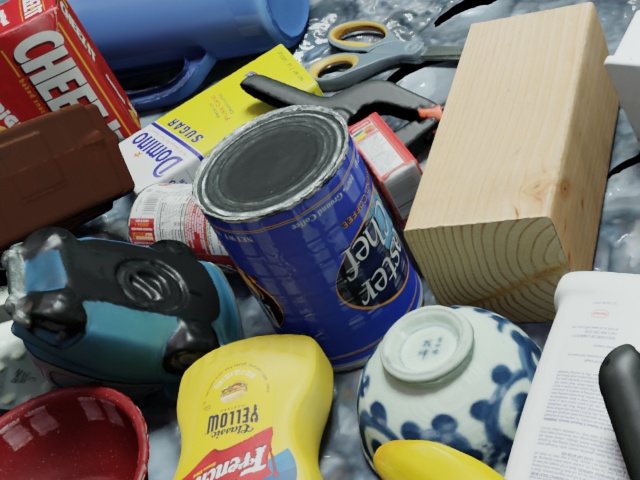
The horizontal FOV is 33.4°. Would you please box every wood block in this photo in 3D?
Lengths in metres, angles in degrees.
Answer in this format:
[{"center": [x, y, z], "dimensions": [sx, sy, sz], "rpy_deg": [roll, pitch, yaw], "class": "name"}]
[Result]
[{"center": [0.132, -0.053, 0.693], "dimensions": [0.091, 0.090, 0.206], "rpy_deg": [-5, 44, 28], "class": "wood block"}]

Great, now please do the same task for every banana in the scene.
[{"center": [0.074, 0.145, 0.457], "dimensions": [0.070, 0.037, 0.198], "rpy_deg": [-31, 36, 8], "class": "banana"}]

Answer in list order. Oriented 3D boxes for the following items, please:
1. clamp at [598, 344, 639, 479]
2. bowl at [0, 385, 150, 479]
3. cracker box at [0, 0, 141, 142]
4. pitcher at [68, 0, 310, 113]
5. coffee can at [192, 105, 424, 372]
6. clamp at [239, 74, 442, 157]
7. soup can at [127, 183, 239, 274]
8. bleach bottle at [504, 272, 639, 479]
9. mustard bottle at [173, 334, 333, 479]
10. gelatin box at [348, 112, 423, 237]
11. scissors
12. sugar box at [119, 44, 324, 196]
[{"center": [0.165, 0.151, 0.439], "dimensions": [0.164, 0.036, 0.209], "rpy_deg": [27, 64, 8], "class": "clamp"}, {"center": [-0.164, 0.168, 0.652], "dimensions": [0.162, 0.055, 0.162], "rpy_deg": [-17, 39, 14], "class": "bowl"}, {"center": [-0.289, -0.107, 0.957], "dimensions": [0.214, 0.164, 0.072], "rpy_deg": [-27, 39, 2], "class": "cracker box"}, {"center": [-0.138, -0.218, 1.035], "dimensions": [0.243, 0.149, 0.144], "rpy_deg": [-1, 29, 26], "class": "pitcher"}, {"center": [-0.004, 0.001, 0.675], "dimensions": [0.103, 0.140, 0.103], "rpy_deg": [-17, 39, 14], "class": "coffee can"}, {"center": [0.010, -0.091, 0.828], "dimensions": [0.171, 0.039, 0.120], "rpy_deg": [-14, 74, 10], "class": "clamp"}, {"center": [-0.085, -0.010, 0.797], "dimensions": [0.102, 0.068, 0.068], "rpy_deg": [2, 47, 34], "class": "soup can"}, {"center": [0.125, 0.130, 0.512], "dimensions": [0.103, 0.068, 0.250], "rpy_deg": [5, 51, 37], "class": "bleach bottle"}, {"center": [-0.042, 0.143, 0.603], "dimensions": [0.096, 0.058, 0.191], "rpy_deg": [-16, 40, 16], "class": "mustard bottle"}, {"center": [0.055, -0.032, 0.718], "dimensions": [0.030, 0.089, 0.073], "rpy_deg": [-31, 37, 1], "class": "gelatin box"}, {"center": [0.063, -0.149, 0.906], "dimensions": [0.096, 0.016, 0.202], "rpy_deg": [-43, 40, -16], "class": "scissors"}, {"center": [-0.085, -0.092, 0.909], "dimensions": [0.176, 0.048, 0.093], "rpy_deg": [-31, 38, -4], "class": "sugar box"}]
